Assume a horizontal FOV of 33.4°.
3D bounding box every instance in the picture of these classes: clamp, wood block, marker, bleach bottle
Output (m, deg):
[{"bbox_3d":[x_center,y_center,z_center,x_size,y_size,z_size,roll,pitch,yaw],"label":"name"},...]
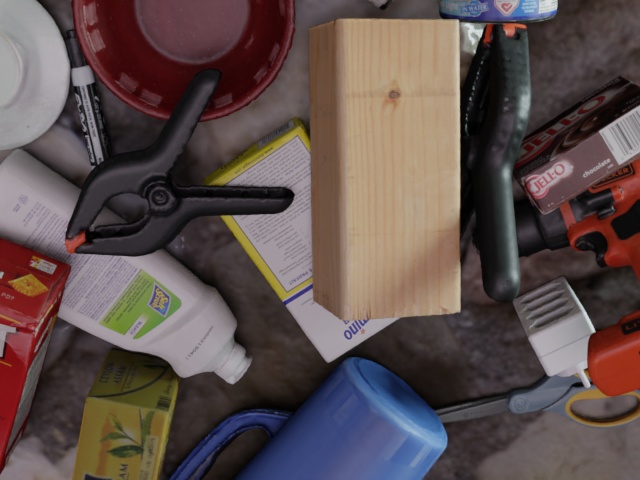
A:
[{"bbox_3d":[-0.116,-0.048,0.782,0.171,0.039,0.120,-21,106,0],"label":"clamp"},{"bbox_3d":[0.046,-0.052,0.775,0.090,0.090,0.206,-2,97,-14],"label":"wood block"},{"bbox_3d":[-0.179,-0.104,0.831,0.020,0.020,0.121,-9,107,4],"label":"marker"},{"bbox_3d":[0.123,-0.056,0.782,0.036,0.165,0.210,9,98,-15],"label":"clamp"},{"bbox_3d":[-0.167,0.039,0.854,0.250,0.068,0.103,37,105,-12],"label":"bleach bottle"}]

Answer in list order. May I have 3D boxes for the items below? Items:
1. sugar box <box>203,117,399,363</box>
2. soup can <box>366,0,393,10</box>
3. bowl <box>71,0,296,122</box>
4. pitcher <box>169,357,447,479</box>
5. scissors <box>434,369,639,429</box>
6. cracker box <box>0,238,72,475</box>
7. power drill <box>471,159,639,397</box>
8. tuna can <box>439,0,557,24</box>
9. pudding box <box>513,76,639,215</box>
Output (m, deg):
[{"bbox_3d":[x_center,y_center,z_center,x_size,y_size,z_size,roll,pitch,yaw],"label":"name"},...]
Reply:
[{"bbox_3d":[-0.006,0.001,0.847,0.093,0.048,0.176,-32,107,7],"label":"sugar box"},{"bbox_3d":[0.020,-0.220,0.765,0.102,0.068,0.068,31,105,-9],"label":"soup can"},{"bbox_3d":[-0.097,-0.171,0.789,0.162,0.055,0.162,0,107,1],"label":"bowl"},{"bbox_3d":[-0.017,0.210,0.878,0.149,0.145,0.243,34,101,-22],"label":"pitcher"},{"bbox_3d":[0.176,0.118,0.896,0.201,0.016,0.096,4,106,0],"label":"scissors"},{"bbox_3d":[-0.299,0.081,0.826,0.164,0.072,0.214,22,131,-5],"label":"cracker box"},{"bbox_3d":[0.210,0.019,0.778,0.185,0.187,0.057,-23,133,16],"label":"power drill"},{"bbox_3d":[0.128,-0.178,0.767,0.086,0.086,0.034,-1,109,1],"label":"tuna can"},{"bbox_3d":[0.197,-0.072,0.797,0.113,0.090,0.039,-31,106,9],"label":"pudding box"}]
